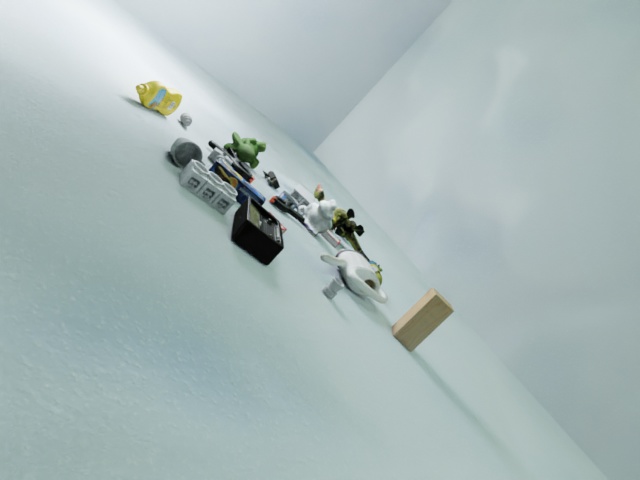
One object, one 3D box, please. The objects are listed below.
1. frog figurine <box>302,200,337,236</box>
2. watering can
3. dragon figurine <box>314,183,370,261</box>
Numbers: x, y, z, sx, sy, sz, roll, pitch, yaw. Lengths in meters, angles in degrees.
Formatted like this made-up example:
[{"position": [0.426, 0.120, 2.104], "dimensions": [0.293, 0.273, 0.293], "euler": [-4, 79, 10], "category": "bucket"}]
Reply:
[{"position": [0.006, -0.104, 2.071], "dimensions": [0.121, 0.158, 0.140], "euler": [33, 15, -52], "category": "frog figurine"}, {"position": [0.111, 0.102, 1.827], "dimensions": [0.343, 0.103, 0.228], "euler": [38, 11, -27], "category": "watering can"}, {"position": [0.087, -0.071, 2.324], "dimensions": [0.405, 0.123, 0.245], "euler": [61, -10, -19], "category": "dragon figurine"}]
